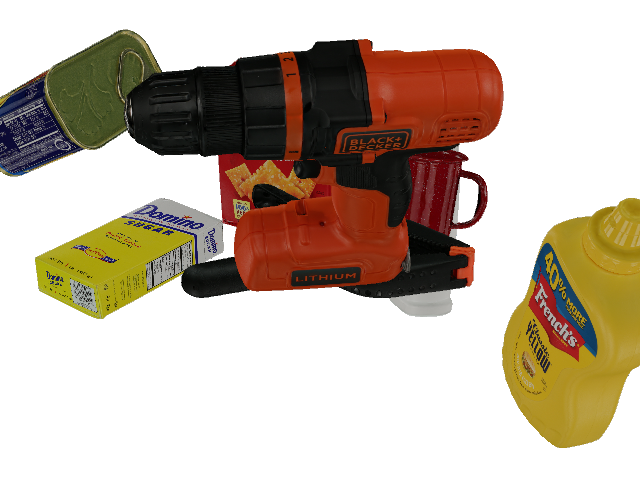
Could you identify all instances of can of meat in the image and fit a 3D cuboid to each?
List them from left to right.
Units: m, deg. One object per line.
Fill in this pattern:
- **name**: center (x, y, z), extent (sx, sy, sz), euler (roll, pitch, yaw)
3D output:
- **can of meat**: center (-0.166, -0.089, 0.706), extent (0.084, 0.057, 0.102), euler (-16, 20, 37)

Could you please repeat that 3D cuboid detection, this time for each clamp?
- **clamp**: center (0.014, 0.002, 0.826), extent (0.210, 0.036, 0.164), euler (4, 30, 9)

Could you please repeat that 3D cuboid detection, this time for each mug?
- **mug**: center (0.100, -0.044, 1.009), extent (0.117, 0.081, 0.093), euler (11, 14, 14)

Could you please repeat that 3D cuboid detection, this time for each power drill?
- **power drill**: center (-0.008, -0.034, 0.577), extent (0.184, 0.057, 0.188), euler (-3, -25, -7)

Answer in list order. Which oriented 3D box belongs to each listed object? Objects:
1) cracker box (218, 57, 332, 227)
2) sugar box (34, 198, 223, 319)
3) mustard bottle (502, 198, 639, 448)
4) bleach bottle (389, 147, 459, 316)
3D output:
- **cracker box**: center (-0.046, -0.104, 1.334), extent (0.164, 0.214, 0.072), euler (17, 37, 24)
- **sugar box**: center (-0.191, 0.014, 1.086), extent (0.093, 0.048, 0.175), euler (21, 37, 32)
- **mustard bottle**: center (0.163, 0.042, 0.651), extent (0.058, 0.096, 0.192), euler (-9, -37, -13)
- **bleach bottle**: center (0.126, -0.045, 1.241), extent (0.068, 0.251, 0.103), euler (-2, 22, -22)
